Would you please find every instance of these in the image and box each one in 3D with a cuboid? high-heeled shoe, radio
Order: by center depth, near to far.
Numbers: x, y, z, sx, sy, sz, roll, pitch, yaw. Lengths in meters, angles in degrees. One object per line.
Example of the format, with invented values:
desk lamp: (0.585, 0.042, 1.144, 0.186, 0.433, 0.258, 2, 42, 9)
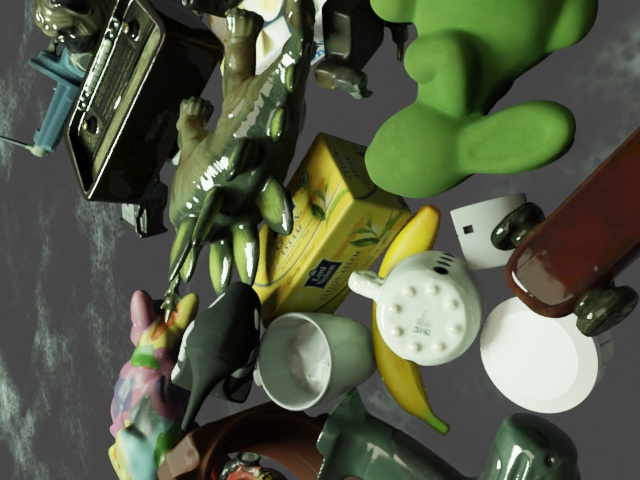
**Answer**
high-heeled shoe: (-0.095, 0.100, 0.560, 0.086, 0.249, 0.145, 22, 91, -3)
radio: (-0.210, -0.162, 0.607, 0.229, 0.073, 0.131, -51, 57, 28)

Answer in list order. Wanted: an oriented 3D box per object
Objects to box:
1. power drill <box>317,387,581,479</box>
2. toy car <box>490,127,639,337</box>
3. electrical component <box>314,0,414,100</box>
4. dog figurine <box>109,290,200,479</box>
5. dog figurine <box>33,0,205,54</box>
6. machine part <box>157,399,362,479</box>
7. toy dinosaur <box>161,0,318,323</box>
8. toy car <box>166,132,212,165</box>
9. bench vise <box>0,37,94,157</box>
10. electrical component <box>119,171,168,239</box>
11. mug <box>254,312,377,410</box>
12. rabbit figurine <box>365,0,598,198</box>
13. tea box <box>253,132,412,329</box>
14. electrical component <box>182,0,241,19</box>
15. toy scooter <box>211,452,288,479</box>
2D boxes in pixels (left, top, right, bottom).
power drill: (0.085, 0.226, 0.424, 0.208, 0.086, 0.231, 22, 105, 26)
toy car: (0.197, -0.032, 0.322, 0.202, 0.053, 0.089, -49, 56, 14)
electrical component: (0.036, -0.157, 0.410, 0.045, 0.102, 0.078, 28, 150, 17)
dog figurine: (-0.211, 0.178, 0.707, 0.192, 0.108, 0.219, -153, 70, -64)
dog figurine: (-0.267, -0.293, 0.668, 0.173, 0.190, 0.121, 35, 117, 38)
machine part: (-0.040, 0.256, 0.489, 0.087, 0.201, 0.201, -51, 60, 32)
toy dinosaur: (-0.099, -0.050, 0.531, 0.471, 0.105, 0.198, 131, 146, -55)
toy car: (-0.189, -0.128, 0.688, 0.202, 0.073, 0.056, 27, 108, 40)
bench vise: (-0.380, -0.229, 0.819, 0.224, 0.128, 0.240, 37, 101, 44)
electrical component: (-0.252, -0.070, 0.763, 0.075, 0.048, 0.119, 32, 126, 37)
mug: (-0.001, 0.113, 0.497, 0.109, 0.107, 0.081, -36, 64, 30)
rabbit figurine: (0.104, -0.103, 0.384, 0.159, 0.121, 0.170, 30, 110, 20)
tea box: (-0.001, -0.002, 0.505, 0.169, 0.068, 0.098, -58, 39, 32)
electrical component: (-0.107, -0.300, 0.511, 0.115, 0.058, 0.134, -47, 61, 34)
toy scooter: (-0.098, 0.304, 0.643, 0.135, 0.075, 0.183, 58, 134, 25)
